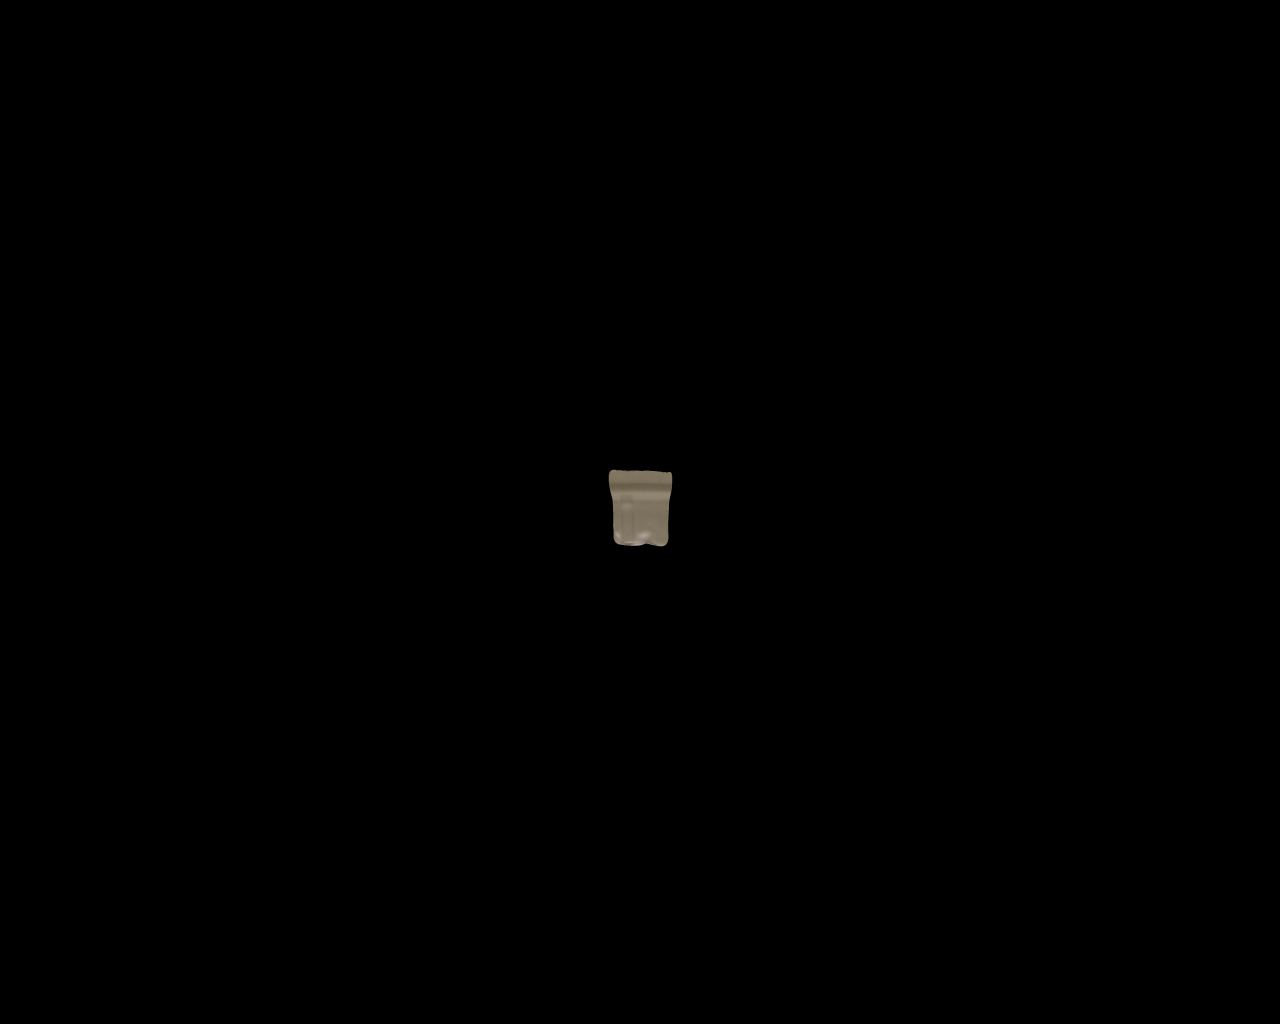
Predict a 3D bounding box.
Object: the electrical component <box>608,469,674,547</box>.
[{"bbox_3d":[0.001,-0.003,0.650,0.040,0.046,0.040,0,0,0],"label":"electrical component"}]
